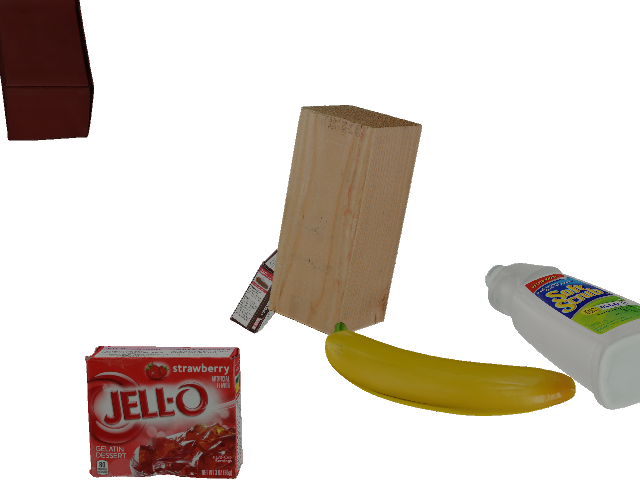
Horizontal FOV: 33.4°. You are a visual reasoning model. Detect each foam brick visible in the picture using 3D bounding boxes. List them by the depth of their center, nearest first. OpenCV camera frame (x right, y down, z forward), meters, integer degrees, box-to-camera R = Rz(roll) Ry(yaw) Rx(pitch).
[{"bbox_3d":[-0.173,-0.108,0.666,0.051,0.078,0.053,-5,-31,-19],"label":"foam brick"}]

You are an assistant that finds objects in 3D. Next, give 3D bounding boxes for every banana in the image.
[{"bbox_3d":[0.075,0.091,0.752,0.198,0.037,0.069,13,36,32],"label":"banana"}]

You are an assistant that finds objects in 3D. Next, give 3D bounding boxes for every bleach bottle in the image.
[{"bbox_3d":[0.228,0.074,1.010,0.102,0.068,0.251,-14,21,-20],"label":"bleach bottle"}]

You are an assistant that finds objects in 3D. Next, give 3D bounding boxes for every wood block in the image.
[{"bbox_3d":[0.023,-0.023,1.051,0.090,0.206,0.090,20,19,31],"label":"wood block"}]

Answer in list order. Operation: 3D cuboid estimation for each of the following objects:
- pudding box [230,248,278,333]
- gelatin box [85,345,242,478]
[{"bbox_3d":[-0.054,0.049,1.271,0.039,0.090,0.113,32,28,4],"label":"pudding box"},{"bbox_3d":[-0.091,0.101,0.628,0.089,0.073,0.030,0,8,4],"label":"gelatin box"}]
